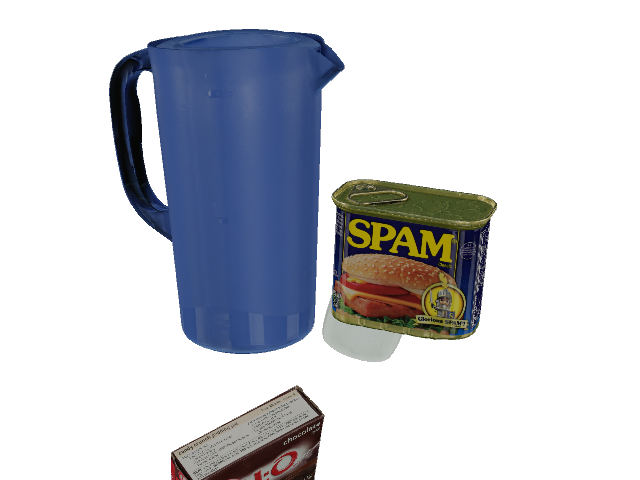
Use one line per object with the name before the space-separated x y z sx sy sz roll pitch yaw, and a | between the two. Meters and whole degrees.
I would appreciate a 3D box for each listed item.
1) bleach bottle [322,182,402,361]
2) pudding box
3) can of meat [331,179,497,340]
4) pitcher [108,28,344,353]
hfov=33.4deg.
bleach bottle | 0.053 0.012 1.012 0.068 0.103 0.250 19 22 -2
pudding box | -0.054 0.166 0.781 0.113 0.090 0.039 -27 55 -28
can of meat | 0.057 0.013 0.688 0.102 0.084 0.057 10 22 18
pitcher | -0.071 -0.042 0.834 0.144 0.243 0.149 -10 18 -28
